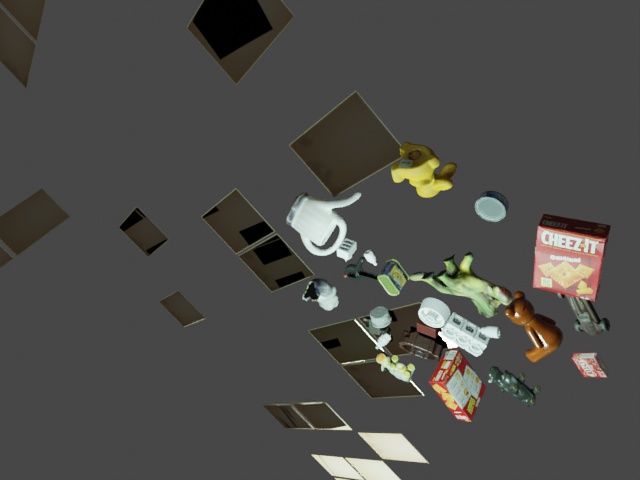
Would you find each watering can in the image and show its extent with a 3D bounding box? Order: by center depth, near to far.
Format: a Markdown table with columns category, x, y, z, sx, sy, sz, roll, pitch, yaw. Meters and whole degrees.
| category | x | y | z | sx | sy | sz | roll | pitch | yaw |
| --- | --- | --- | --- | --- | --- | --- | --- | --- | --- |
| watering can | 0.006 | -0.092 | 1.819 | 0.225 | 0.106 | 0.340 | 34 | 130 | 9 |

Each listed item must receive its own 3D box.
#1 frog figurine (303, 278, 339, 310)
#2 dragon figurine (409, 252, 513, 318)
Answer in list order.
| category | x | y | z | sx | sy | sz | roll | pitch | yaw |
| --- | --- | --- | --- | --- | --- | --- | --- | --- | --- |
| frog figurine | 0.023 | 0.227 | 2.149 | 0.158 | 0.125 | 0.135 | 18 | 147 | -35 |
| dragon figurine | 0.461 | 0.168 | 1.654 | 0.242 | 0.123 | 0.406 | 47 | 161 | -4 |
